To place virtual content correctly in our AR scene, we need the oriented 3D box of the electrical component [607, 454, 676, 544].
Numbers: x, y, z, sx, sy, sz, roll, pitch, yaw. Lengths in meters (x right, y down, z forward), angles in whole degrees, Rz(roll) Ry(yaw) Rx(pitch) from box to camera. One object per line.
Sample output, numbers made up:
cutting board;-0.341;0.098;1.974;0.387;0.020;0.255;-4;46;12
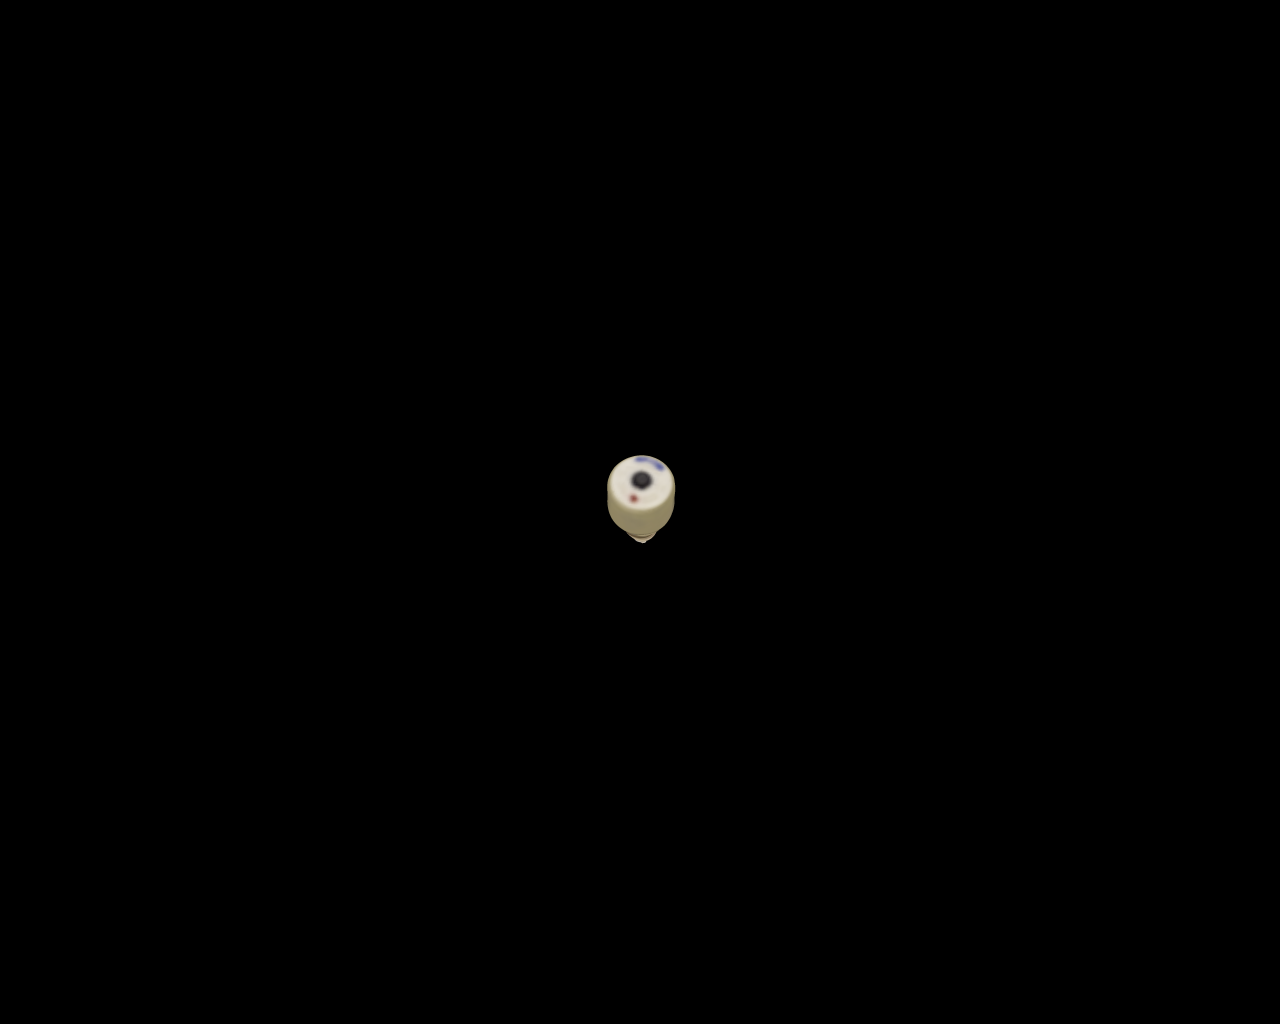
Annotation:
electrical component;0.001;-0.003;0.650;0.040;0.040;0.078;0;-27;0
